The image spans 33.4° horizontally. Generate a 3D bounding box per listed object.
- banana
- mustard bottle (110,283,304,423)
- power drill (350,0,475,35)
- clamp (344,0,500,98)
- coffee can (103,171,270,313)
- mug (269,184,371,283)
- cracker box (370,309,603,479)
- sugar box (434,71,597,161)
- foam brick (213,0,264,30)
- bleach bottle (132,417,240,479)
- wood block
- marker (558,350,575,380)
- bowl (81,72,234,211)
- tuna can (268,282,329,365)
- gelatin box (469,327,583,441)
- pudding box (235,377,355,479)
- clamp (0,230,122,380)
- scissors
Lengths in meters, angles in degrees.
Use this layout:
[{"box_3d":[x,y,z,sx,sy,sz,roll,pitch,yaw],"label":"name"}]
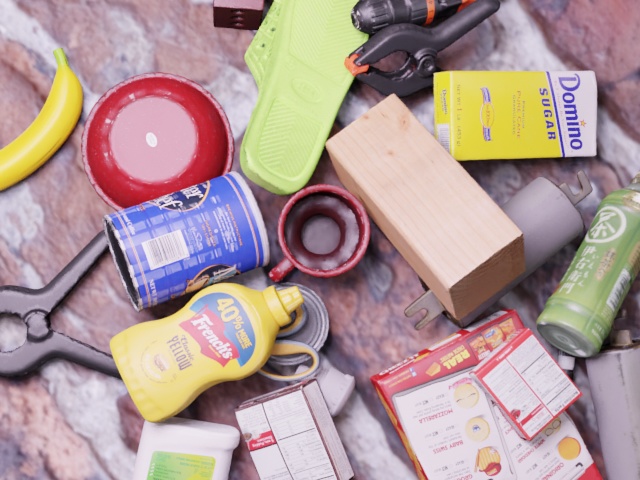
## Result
[{"box_3d":[-0.308,-0.105,1.113,0.070,0.037,0.197,37,83,16],"label":"banana"},{"box_3d":[-0.103,0.097,1.054,0.191,0.058,0.096,-28,78,0],"label":"mustard bottle"},{"box_3d":[0.093,-0.319,1.128,0.184,0.057,0.187,-20,90,-20],"label":"power drill"},{"box_3d":[0.112,-0.198,1.107,0.171,0.039,0.120,-1,112,-22],"label":"clamp"},{"box_3d":[-0.134,0.001,1.071,0.140,0.103,0.103,-20,89,-16],"label":"coffee can"},{"box_3d":[-0.007,0.001,1.103,0.093,0.081,0.117,44,85,-1],"label":"mug"},{"box_3d":[0.173,0.202,1.111,0.164,0.072,0.214,-27,90,-6],"label":"cracker box"},{"box_3d":[0.206,-0.131,1.117,0.176,0.048,0.093,-4,97,-18],"label":"sugar box"},{"box_3d":[-0.084,-0.255,1.114,0.053,0.078,0.051,5,85,-4],"label":"foam brick"},{"box_3d":[-0.151,0.311,1.087,0.102,0.068,0.251,9,88,-2],"label":"bleach bottle"},{"box_3d":[0.105,-0.034,1.066,0.090,0.091,0.206,-36,63,-5],"label":"wood block"},{"box_3d":[0.268,0.107,1.149,0.020,0.020,0.121,6,86,-4],"label":"marker"},{"box_3d":[-0.171,-0.100,1.110,0.162,0.055,0.162,0,87,-4],"label":"bowl"},{"box_3d":[-0.034,0.088,1.120,0.086,0.034,0.086,0,87,-4],"label":"tuna can"},{"box_3d":[0.205,0.144,1.065,0.073,0.030,0.089,-40,92,-9],"label":"gelatin box"},{"box_3d":[-0.027,0.208,1.094,0.090,0.039,0.113,-22,91,25],"label":"pudding box"},{"box_3d":[-0.286,0.077,1.102,0.210,0.036,0.164,-6,86,-8],"label":"clamp"},{"box_3d":[-0.097,0.097,1.091,0.202,0.016,0.096,8,87,1],"label":"scissors"}]
